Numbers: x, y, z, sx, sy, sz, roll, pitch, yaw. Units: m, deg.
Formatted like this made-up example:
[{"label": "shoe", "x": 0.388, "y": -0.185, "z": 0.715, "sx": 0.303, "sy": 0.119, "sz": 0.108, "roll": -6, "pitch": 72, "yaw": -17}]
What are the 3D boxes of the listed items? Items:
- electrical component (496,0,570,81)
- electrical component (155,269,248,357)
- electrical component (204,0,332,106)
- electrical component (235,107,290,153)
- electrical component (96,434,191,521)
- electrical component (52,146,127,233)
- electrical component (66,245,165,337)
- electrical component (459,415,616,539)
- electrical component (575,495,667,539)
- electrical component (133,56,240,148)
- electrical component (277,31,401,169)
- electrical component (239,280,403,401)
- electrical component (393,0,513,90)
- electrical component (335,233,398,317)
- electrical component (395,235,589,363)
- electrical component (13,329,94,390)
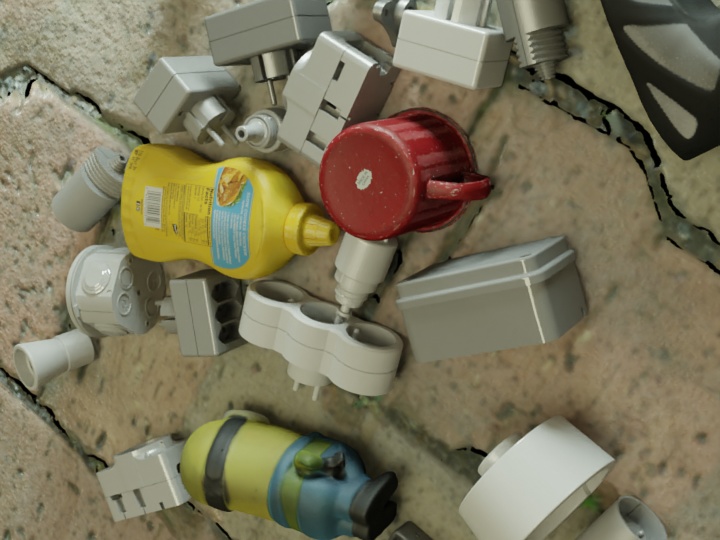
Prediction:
[{"label": "electrical component", "x": 0.115, "y": -0.165, "z": 0.706, "sx": 0.043, "sy": 0.043, "sz": 0.081, "roll": -11, "pitch": 95, "yaw": 33}, {"label": "electrical component", "x": -0.141, "y": 0.036, "z": 0.904, "sx": 0.077, "sy": 0.047, "sz": 0.065, "roll": -3, "pitch": 100, "yaw": 30}, {"label": "electrical component", "x": -0.065, "y": -0.163, "z": 0.814, "sx": 0.083, "sy": 0.047, "sz": 0.075, "roll": -8, "pitch": 97, "yaw": 32}, {"label": "electrical component", "x": -0.072, "y": -0.106, "z": 0.822, "sx": 0.035, "sy": 0.061, "sz": 0.035, "roll": 7, "pitch": 104, "yaw": 30}, {"label": "electrical component", "x": -0.186, "y": 0.183, "z": 0.963, "sx": 0.089, "sy": 0.050, "sz": 0.055, "roll": -21, "pitch": 90, "yaw": 33}, {"label": "electrical component", "x": -0.228, "y": -0.073, "z": 0.936, "sx": 0.081, "sy": 0.043, "sz": 0.043, "roll": -40, "pitch": 80, "yaw": 31}, {"label": "electrical component", "x": -0.210, "y": 0.019, "z": 0.924, "sx": 0.051, "sy": 0.080, "sz": 0.080, "roll": 1, "pitch": 102, "yaw": 26}, {"label": "electrical component", "x": 0.116, "y": 0.147, "z": 0.741, "sx": 0.060, "sy": 0.108, "sz": 0.108, "roll": 46, "pitch": 120, "yaw": 22}, {"label": "electrical component", "x": 0.172, "y": 0.200, "z": 0.754, "sx": 0.043, "sy": 0.043, "sz": 0.081, "roll": 45, "pitch": 120, "yaw": 15}, {"label": "electrical component", "x": -0.125, "y": -0.125, "z": 0.847, "sx": 0.076, "sy": 0.066, "sz": 0.047, "roll": 49, "pitch": 121, "yaw": 13}, {"label": "electrical component", "x": -0.019, "y": -0.126, "z": 0.792, "sx": 0.056, "sy": 0.050, "sz": 0.089, "roll": 36, "pitch": 117, "yaw": 19}, {"label": "electrical component", "x": -0.036, "y": 0.067, "z": 0.845, "sx": 0.138, "sy": 0.052, "sz": 0.073, "roll": 24, "pitch": 113, "yaw": 25}, {"label": "electrical component", "x": 0.068, "y": -0.169, "z": 0.732, "sx": 0.066, "sy": 0.047, "sz": 0.076, "roll": 22, "pitch": 111, "yaw": 25}, {"label": "electrical component", "x": 0.000, "y": 0.000, "z": 0.815, "sx": 0.040, "sy": 0.040, "sz": 0.078, "roll": 31, "pitch": 115, "yaw": 22}, {"label": "electrical component", "x": 0.090, "y": 0.020, "z": 0.743, "sx": 0.113, "sy": 0.078, "sz": 0.057, "roll": -12, "pitch": 97, "yaw": 33}, {"label": "electrical component", "x": -0.278, "y": 0.079, "z": 0.987, "sx": 0.044, "sy": 0.065, "sz": 0.044, "roll": 24, "pitch": 124, "yaw": 41}]
